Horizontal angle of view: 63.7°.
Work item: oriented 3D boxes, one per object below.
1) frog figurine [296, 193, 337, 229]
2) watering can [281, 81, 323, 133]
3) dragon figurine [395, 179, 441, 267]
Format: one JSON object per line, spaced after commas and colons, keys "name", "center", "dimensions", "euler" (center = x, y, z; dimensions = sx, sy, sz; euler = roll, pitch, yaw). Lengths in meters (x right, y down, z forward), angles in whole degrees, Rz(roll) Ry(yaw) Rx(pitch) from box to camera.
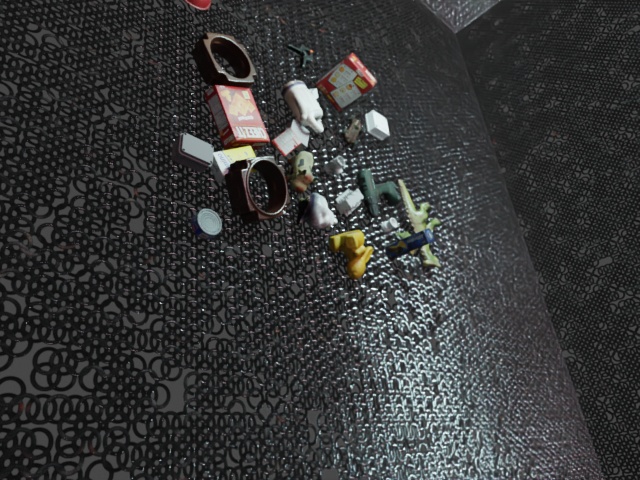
{"name": "frog figurine", "center": [0.006, -0.092, 1.827], "dimensions": [0.158, 0.120, 0.141], "euler": [19, 33, -26]}
{"name": "watering can", "center": [-0.067, -0.517, 1.983], "dimensions": [0.225, 0.103, 0.348], "euler": [57, 12, 4]}
{"name": "dragon figurine", "center": [0.412, -0.053, 2.279], "dimensions": [0.409, 0.120, 0.247], "euler": [53, 46, -6]}
